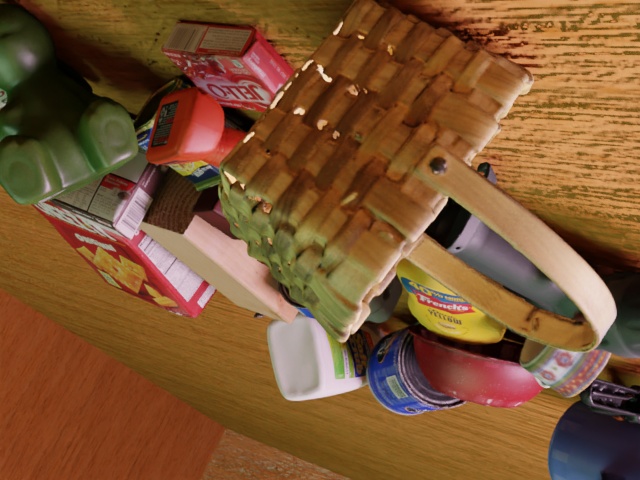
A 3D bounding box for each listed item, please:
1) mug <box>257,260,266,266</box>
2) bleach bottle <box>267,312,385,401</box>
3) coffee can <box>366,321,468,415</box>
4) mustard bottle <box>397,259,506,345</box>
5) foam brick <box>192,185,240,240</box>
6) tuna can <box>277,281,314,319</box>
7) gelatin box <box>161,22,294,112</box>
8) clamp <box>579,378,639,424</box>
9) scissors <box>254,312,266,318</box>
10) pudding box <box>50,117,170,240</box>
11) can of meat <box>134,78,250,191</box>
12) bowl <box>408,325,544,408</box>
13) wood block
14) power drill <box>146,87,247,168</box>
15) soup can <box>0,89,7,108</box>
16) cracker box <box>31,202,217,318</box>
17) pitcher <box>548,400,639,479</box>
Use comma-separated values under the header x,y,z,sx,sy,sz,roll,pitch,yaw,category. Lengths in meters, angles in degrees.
x,y,z,sx,sy,sz,roll,pitch,yaw,category
-0.006,0.001,0.981,0.093,0.081,0.117,26,176,44,mug
0.026,0.133,1.300,0.068,0.102,0.250,-14,173,24,bleach bottle
0.119,0.146,1.222,0.103,0.102,0.140,29,164,-5,coffee can
0.118,0.037,0.965,0.096,0.058,0.191,19,162,21,mustard bottle
-0.071,-0.045,0.979,0.053,0.078,0.051,35,161,-24,foam brick
0.001,0.038,1.109,0.086,0.086,0.033,15,161,37,tuna can
-0.064,-0.127,0.796,0.089,0.030,0.073,14,160,40,gelatin box
0.306,0.158,1.031,0.164,0.036,0.210,11,171,-4,clamp
-0.033,0.081,1.295,0.096,0.016,0.202,16,-171,-6,scissors
-0.202,-0.068,1.056,0.090,0.113,0.039,21,165,26,pudding box
-0.115,-0.093,0.939,0.084,0.057,0.102,35,163,-19,can of meat
0.163,0.132,1.085,0.162,0.055,0.162,11,-177,-1,bowl
-0.094,-0.003,1.127,0.091,0.090,0.205,14,160,39,wood block
-0.028,-0.061,0.818,0.187,0.057,0.185,18,173,-24,power drill
-0.325,-0.174,1.005,0.068,0.068,0.102,24,164,13,soup can
-0.229,-0.008,1.216,0.164,0.072,0.213,18,156,35,cracker box
0.359,0.254,1.117,0.243,0.145,0.149,16,157,44,pitcher
